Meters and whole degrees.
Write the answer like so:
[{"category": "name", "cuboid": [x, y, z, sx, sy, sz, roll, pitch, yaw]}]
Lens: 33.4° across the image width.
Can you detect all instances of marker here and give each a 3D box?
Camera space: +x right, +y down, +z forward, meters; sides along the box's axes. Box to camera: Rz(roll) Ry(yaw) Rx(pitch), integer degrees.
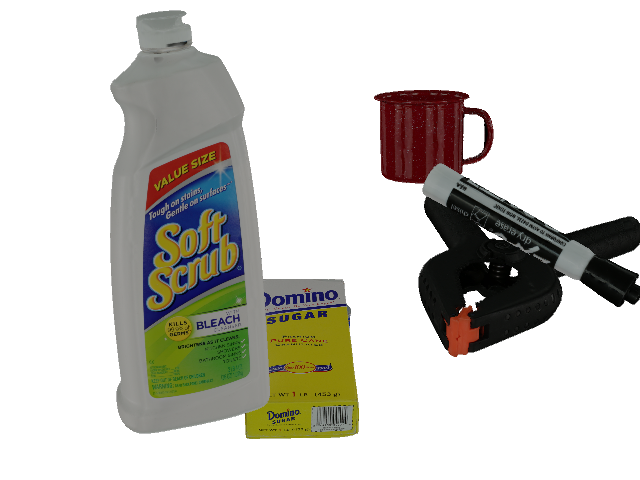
[{"category": "marker", "cuboid": [0.106, -0.003, 0.537, 0.121, 0.020, 0.020, 32, 12, 20]}]

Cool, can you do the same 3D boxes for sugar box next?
[{"category": "sugar box", "cuboid": [-0.019, 0.097, 0.929, 0.093, 0.048, 0.176, 0, 35, -4]}]

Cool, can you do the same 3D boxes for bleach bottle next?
[{"category": "bleach bottle", "cuboid": [-0.090, -0.011, 0.654, 0.102, 0.251, 0.068, -10, 21, -13]}]

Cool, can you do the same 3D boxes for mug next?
[{"category": "mug", "cuboid": [0.112, -0.103, 1.054, 0.117, 0.081, 0.093, 1, 15, 10]}]

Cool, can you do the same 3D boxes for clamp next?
[{"category": "clamp", "cuboid": [0.117, 0.015, 0.743, 0.165, 0.036, 0.209, 13, 29, 28]}]

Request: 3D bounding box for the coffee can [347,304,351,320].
[{"category": "coffee can", "cuboid": [-0.010, 0.160, 1.481, 0.103, 0.140, 0.103, 1, 17, 0]}]
